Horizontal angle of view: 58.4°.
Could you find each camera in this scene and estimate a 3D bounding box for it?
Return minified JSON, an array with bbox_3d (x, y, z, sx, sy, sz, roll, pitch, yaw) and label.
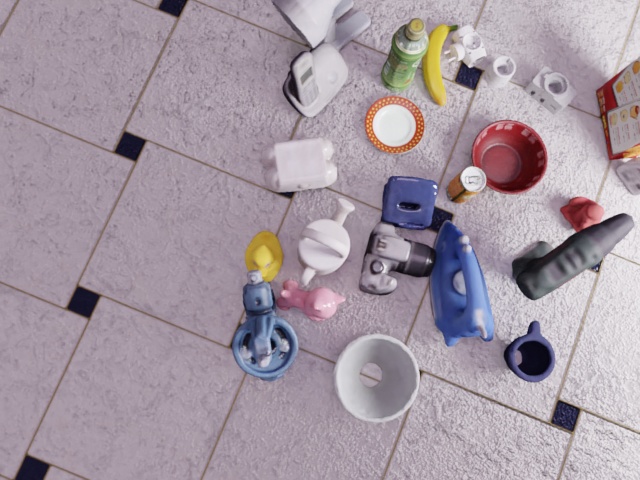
[{"bbox_3d":[0.156,0.045,1.140,0.137,0.101,0.143,14,81,-1],"label":"camera"}]

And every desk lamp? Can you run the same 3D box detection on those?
[{"bbox_3d":[0.008,-0.465,1.152,0.203,0.213,0.118,-42,85,-8],"label":"desk lamp"}]

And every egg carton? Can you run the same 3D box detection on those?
[{"bbox_3d":[-0.042,-0.154,1.175,0.150,0.069,0.107,-9,82,-4],"label":"egg carton"}]

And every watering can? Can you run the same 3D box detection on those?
[{"bbox_3d":[0.008,0.003,1.092,0.101,0.194,0.173,7,81,-2],"label":"watering can"}]

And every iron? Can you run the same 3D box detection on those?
[{"bbox_3d":[0.282,0.076,1.122,0.118,0.141,0.258,-7,82,-4],"label":"iron"}]

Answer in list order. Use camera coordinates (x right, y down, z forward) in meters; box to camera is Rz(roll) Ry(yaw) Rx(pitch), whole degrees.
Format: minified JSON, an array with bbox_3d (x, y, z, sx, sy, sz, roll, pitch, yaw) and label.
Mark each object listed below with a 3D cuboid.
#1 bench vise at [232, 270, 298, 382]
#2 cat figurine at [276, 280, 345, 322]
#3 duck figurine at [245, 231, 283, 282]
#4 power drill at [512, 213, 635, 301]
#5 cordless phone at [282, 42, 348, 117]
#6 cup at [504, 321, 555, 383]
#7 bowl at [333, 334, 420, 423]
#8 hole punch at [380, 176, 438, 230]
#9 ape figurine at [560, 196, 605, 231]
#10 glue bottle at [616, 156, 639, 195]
[{"bbox_3d":[-0.118,0.163,1.048,0.121,0.219,0.207,-27,84,-6],"label":"bench vise"},{"bbox_3d":[-0.020,0.118,1.111,0.128,0.117,0.067,17,81,0],"label":"cat figurine"},{"bbox_3d":[-0.112,0.030,1.136,0.077,0.086,0.104,7,81,-2],"label":"duck figurine"},{"bbox_3d":[0.463,0.035,1.104,0.230,0.208,0.075,-36,84,-7],"label":"power drill"},{"bbox_3d":[-0.008,-0.341,1.147,0.094,0.185,0.148,38,82,3],"label":"cordless phone"},{"bbox_3d":[0.403,0.218,1.131,0.091,0.095,0.118,10,81,-1],"label":"cup"},{"bbox_3d":[0.106,0.266,1.118,0.167,0.074,0.167,0,81,-3],"label":"bowl"},{"bbox_3d":[0.181,-0.074,1.164,0.108,0.091,0.101,7,81,-2],"label":"hole punch"},{"bbox_3d":[0.551,-0.055,1.181,0.076,0.092,0.078,7,81,-2],"label":"ape figurine"},{"bbox_3d":[0.676,-0.144,1.160,0.037,0.173,0.078,-32,84,-7],"label":"glue bottle"}]
